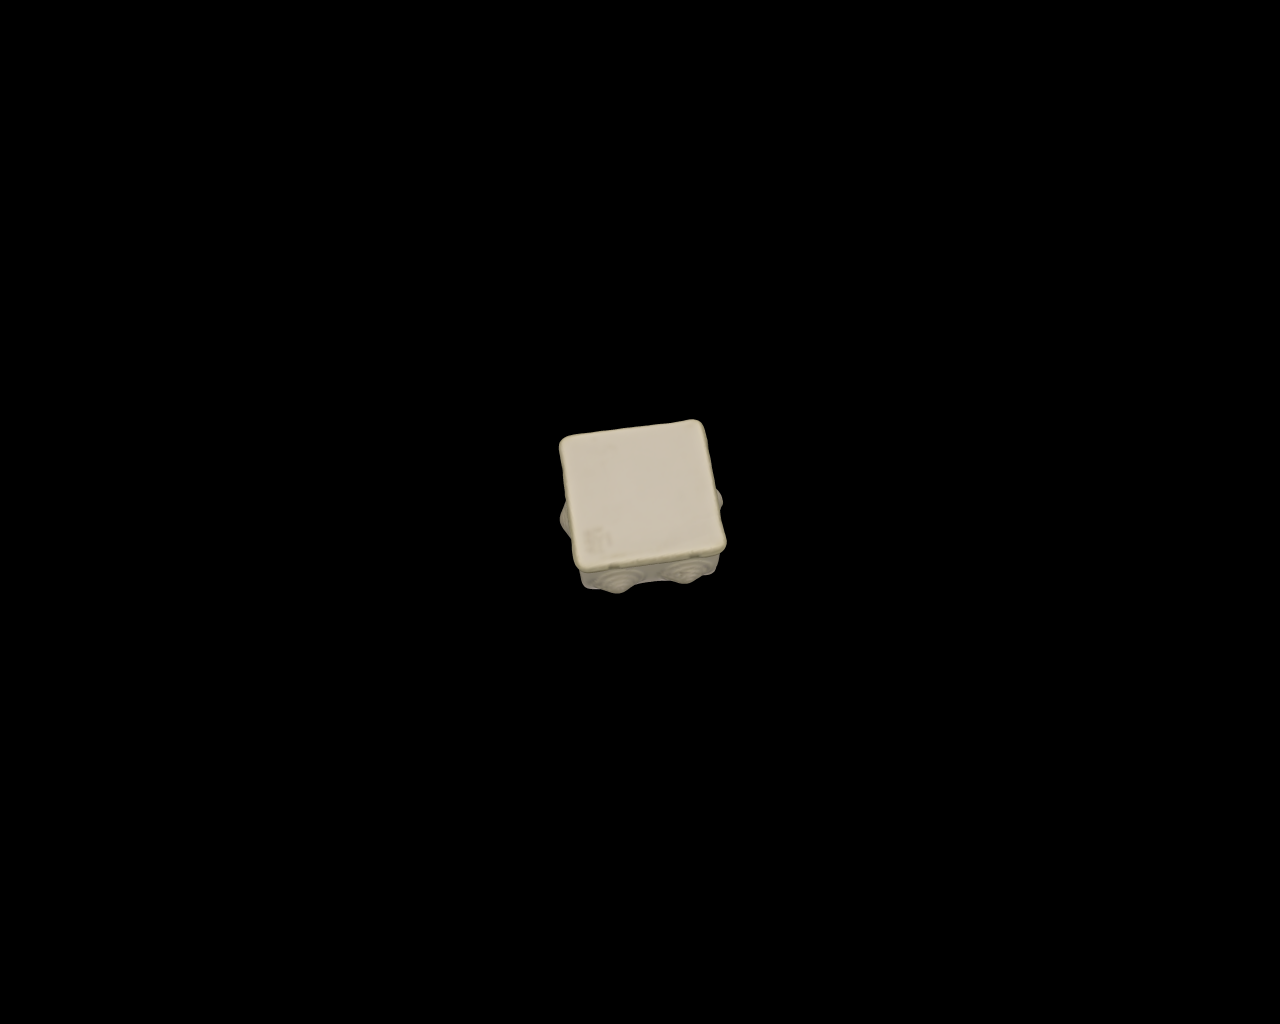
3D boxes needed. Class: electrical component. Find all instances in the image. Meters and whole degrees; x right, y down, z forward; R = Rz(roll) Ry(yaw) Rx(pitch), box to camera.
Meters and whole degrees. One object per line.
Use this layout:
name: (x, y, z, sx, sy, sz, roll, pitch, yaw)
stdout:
electrical component: (0.001, -0.003, 0.650, 0.100, 0.100, 0.048, -8, -23, -3)
